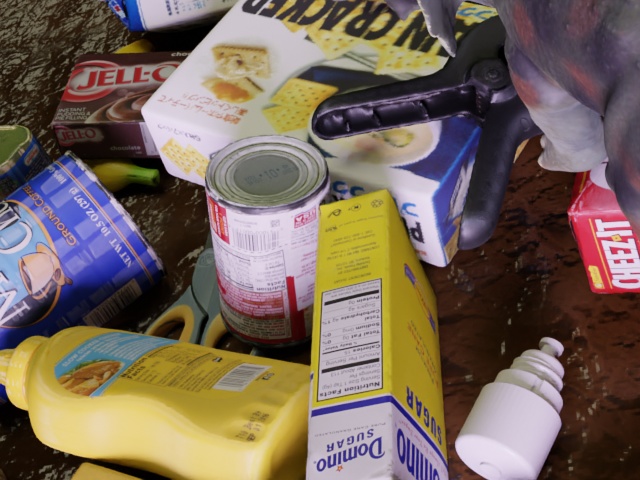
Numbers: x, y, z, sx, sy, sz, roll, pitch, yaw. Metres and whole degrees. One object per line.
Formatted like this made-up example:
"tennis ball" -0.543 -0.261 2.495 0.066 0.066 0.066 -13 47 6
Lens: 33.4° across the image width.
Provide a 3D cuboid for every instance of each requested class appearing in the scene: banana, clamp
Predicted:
"banana" -0.161 -0.094 0.836 0.069 0.037 0.198 -6 43 -6
"clamp" 0.082 -0.080 0.580 0.120 0.039 0.171 35 62 18

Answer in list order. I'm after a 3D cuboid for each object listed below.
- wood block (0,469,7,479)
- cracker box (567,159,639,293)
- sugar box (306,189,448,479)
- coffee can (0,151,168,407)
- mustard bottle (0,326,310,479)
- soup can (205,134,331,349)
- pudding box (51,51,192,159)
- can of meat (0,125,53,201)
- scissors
"wood block" -0.258 0.188 0.550 0.206 0.090 0.090 -40 42 -13
"cracker box" 0.247 -0.057 0.537 0.214 0.072 0.164 -2 47 29
"sugar box" 0.030 0.069 0.512 0.048 0.093 0.176 -16 42 14
"coffee can" -0.182 0.026 0.666 0.140 0.102 0.103 -39 41 -13
"mustard bottle" -0.093 0.083 0.558 0.192 0.058 0.096 9 21 24
"soup can" -0.027 0.001 0.593 0.068 0.102 0.068 -2 41 1
"pudding box" -0.131 -0.100 0.783 0.113 0.039 0.090 1 44 4
"can of meat" -0.230 -0.036 0.773 0.102 0.084 0.057 2 48 30
"scissors" -0.054 0.023 0.666 0.096 0.016 0.201 3 49 29
